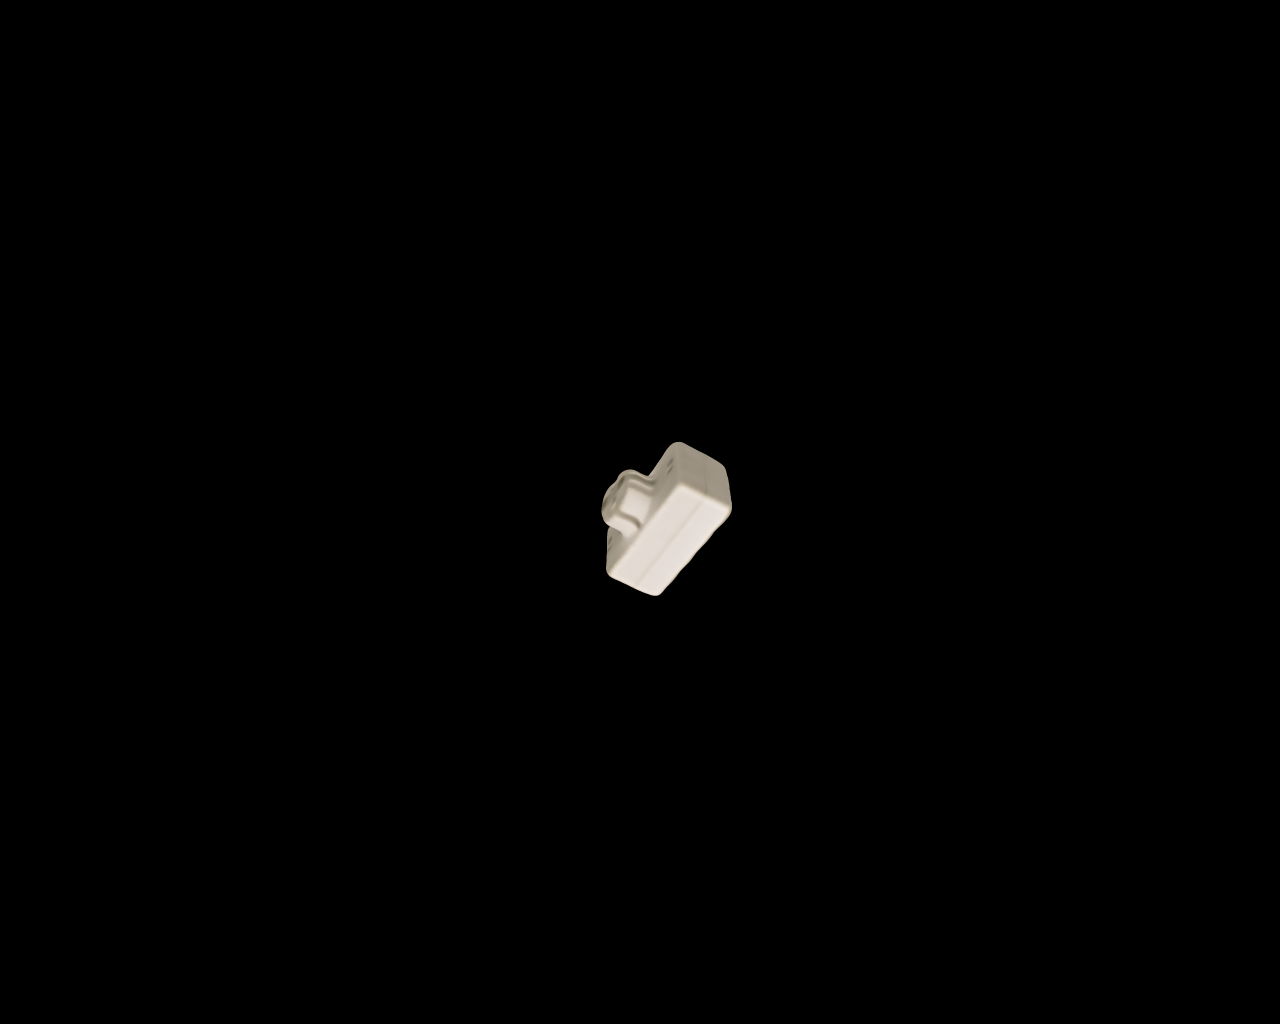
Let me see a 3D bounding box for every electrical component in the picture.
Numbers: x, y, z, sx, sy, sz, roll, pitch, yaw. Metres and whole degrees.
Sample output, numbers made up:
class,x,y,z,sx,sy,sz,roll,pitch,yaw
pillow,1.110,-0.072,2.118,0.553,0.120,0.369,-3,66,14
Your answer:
class,x,y,z,sx,sy,sz,roll,pitch,yaw
electrical component,0.001,-0.003,0.650,0.076,0.083,0.047,27,32,-18
